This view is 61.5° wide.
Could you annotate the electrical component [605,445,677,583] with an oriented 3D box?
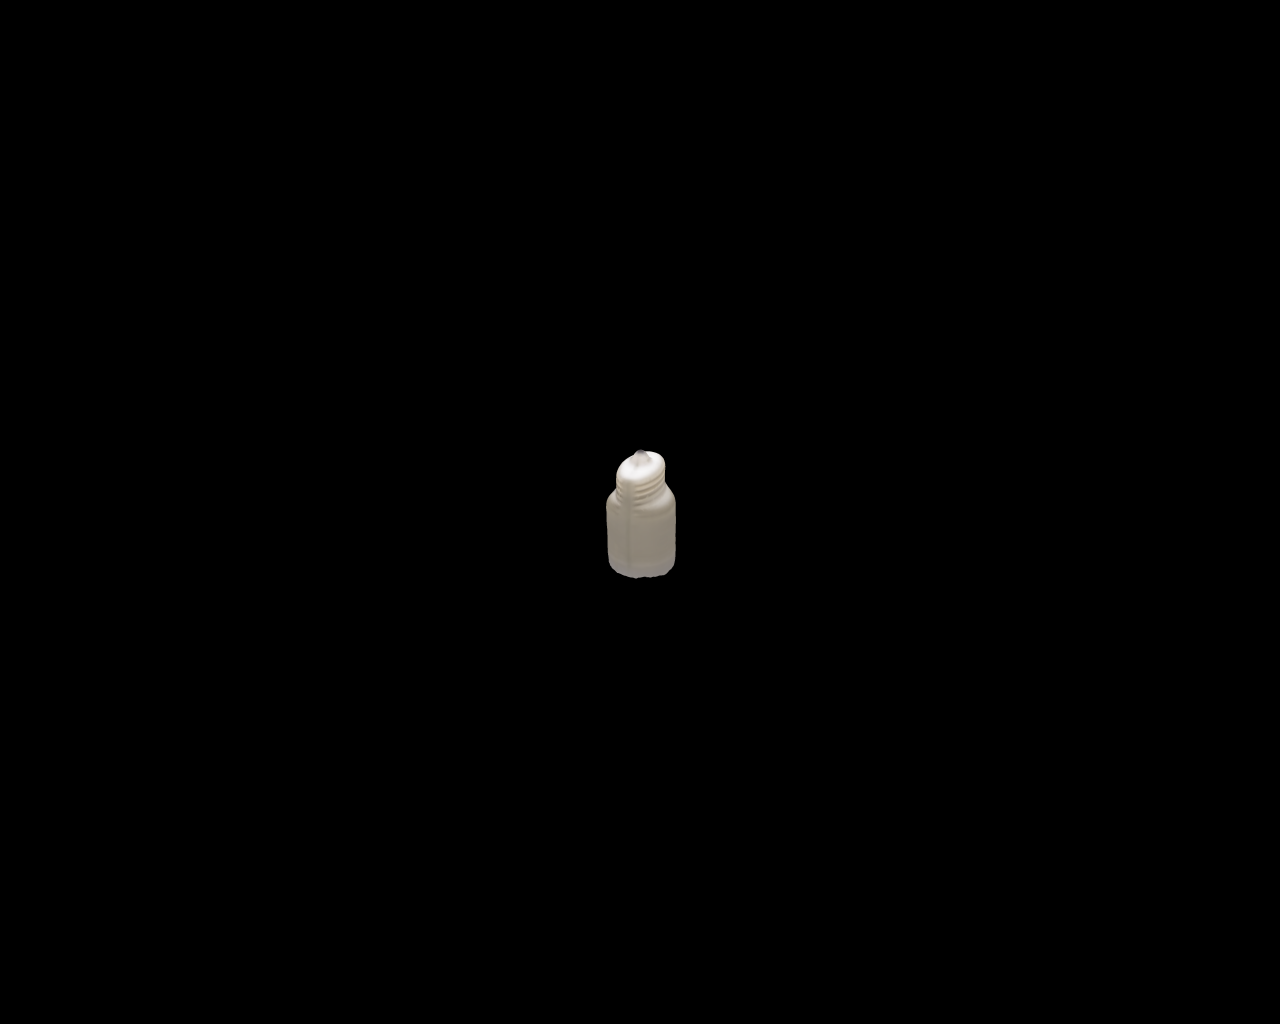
[{"bbox_3d":[0.001,-0.003,0.650,0.043,0.080,0.043,0,30,0],"label":"electrical component"}]
